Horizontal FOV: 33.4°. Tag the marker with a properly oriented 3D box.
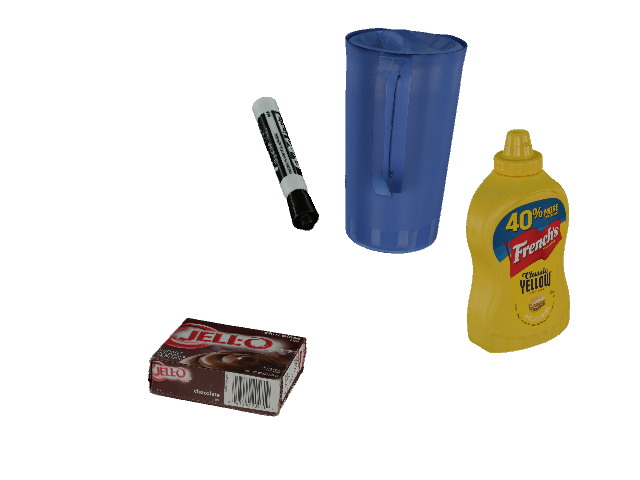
[{"bbox_3d":[-0.025,-0.055,0.757,0.020,0.121,0.020,-13,-37,-10],"label":"marker"}]

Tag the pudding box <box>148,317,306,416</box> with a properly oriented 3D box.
[{"bbox_3d":[-0.076,0.104,0.896,0.113,0.039,0.090,10,20,10],"label":"pudding box"}]

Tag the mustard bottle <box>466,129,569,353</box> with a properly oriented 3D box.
[{"bbox_3d":[0.172,-0.002,0.929,0.096,0.192,0.058,-14,23,-23],"label":"mustard bottle"}]

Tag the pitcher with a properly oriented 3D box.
[{"bbox_3d":[0.085,-0.109,1.198,0.149,0.243,0.145,-11,26,-30],"label":"pitcher"}]
